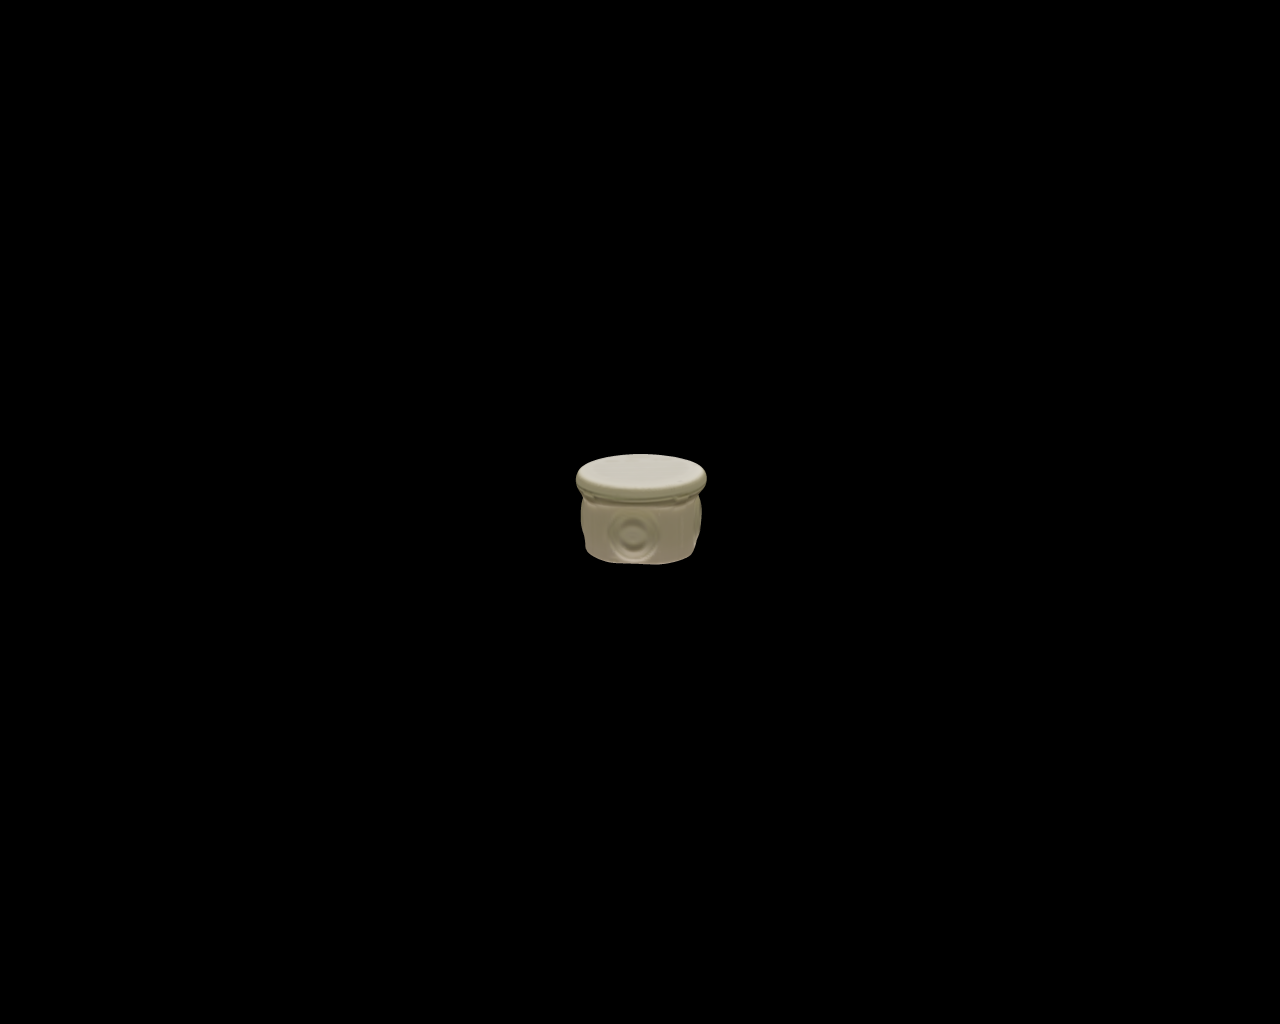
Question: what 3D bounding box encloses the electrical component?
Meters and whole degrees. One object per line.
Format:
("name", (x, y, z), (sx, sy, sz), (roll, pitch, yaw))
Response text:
("electrical component", (0.001, -0.003, 0.650), (0.080, 0.051, 0.080), (0, 18, 0))
